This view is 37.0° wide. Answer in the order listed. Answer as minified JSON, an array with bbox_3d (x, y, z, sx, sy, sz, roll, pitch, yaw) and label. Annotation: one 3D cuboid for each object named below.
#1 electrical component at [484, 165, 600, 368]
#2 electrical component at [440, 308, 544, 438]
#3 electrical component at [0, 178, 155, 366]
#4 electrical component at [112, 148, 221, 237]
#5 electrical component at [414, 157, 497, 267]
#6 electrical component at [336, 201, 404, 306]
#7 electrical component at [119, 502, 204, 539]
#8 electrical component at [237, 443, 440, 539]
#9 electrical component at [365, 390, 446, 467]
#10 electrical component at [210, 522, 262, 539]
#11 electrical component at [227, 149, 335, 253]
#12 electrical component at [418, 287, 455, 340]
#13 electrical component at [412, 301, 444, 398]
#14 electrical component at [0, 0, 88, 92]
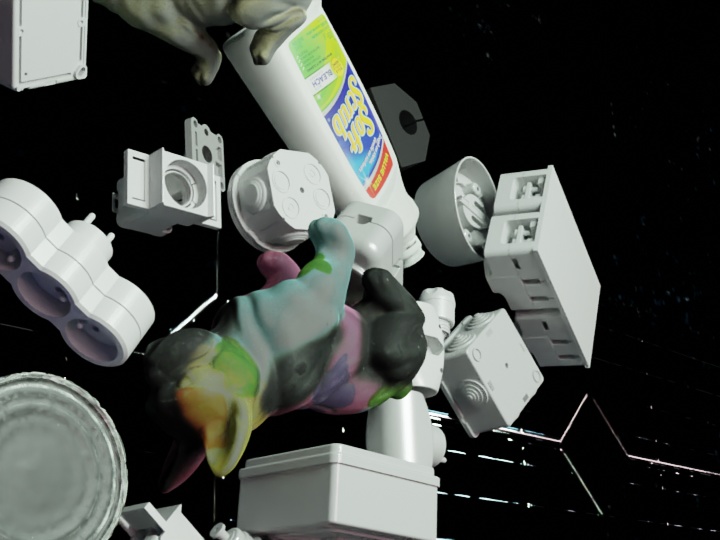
[{"bbox_3d":[0.180,0.002,1.063,0.186,0.060,0.105,58,38,-42],"label":"electrical component"},{"bbox_3d":[0.120,0.094,1.006,0.100,0.048,0.099,-41,105,-47],"label":"electrical component"},{"bbox_3d":[-0.190,-0.008,0.716,0.138,0.052,0.073,49,44,-20],"label":"electrical component"},{"bbox_3d":[-0.142,-0.053,0.778,0.081,0.064,0.042,16,62,-43],"label":"electrical component"},{"bbox_3d":[0.100,-0.054,1.037,0.099,0.064,0.099,21,59,-40],"label":"electrical component"},{"bbox_3d":[0.000,0.000,0.888,0.059,0.054,0.095,-54,152,-44],"label":"electrical component"},{"bbox_3d":[-0.133,0.193,0.700,0.081,0.042,0.063,53,47,-15],"label":"electrical component"},{"bbox_3d":[-0.016,0.169,0.784,0.109,0.109,0.056,22,61,-40],"label":"electrical component"},{"bbox_3d":[0.046,0.147,0.909,0.079,0.043,0.077,19,61,-41],"label":"electrical component"},{"bbox_3d":[-0.075,0.207,0.755,0.078,0.040,0.040,50,44,-20],"label":"electrical component"},{"bbox_3d":[-0.064,-0.057,0.874,0.080,0.051,0.080,21,59,-40],"label":"electrical component"},{"bbox_3d":[0.069,0.049,0.981,0.035,0.035,0.061,27,53,-37],"label":"electrical component"},{"bbox_3d":[0.031,0.066,0.928,0.079,0.043,0.077,16,62,-35],"label":"electrical component"},{"bbox_3d":[-0.225,-0.177,0.720,0.062,0.061,0.096,-26,134,-49],"label":"electrical component"}]
